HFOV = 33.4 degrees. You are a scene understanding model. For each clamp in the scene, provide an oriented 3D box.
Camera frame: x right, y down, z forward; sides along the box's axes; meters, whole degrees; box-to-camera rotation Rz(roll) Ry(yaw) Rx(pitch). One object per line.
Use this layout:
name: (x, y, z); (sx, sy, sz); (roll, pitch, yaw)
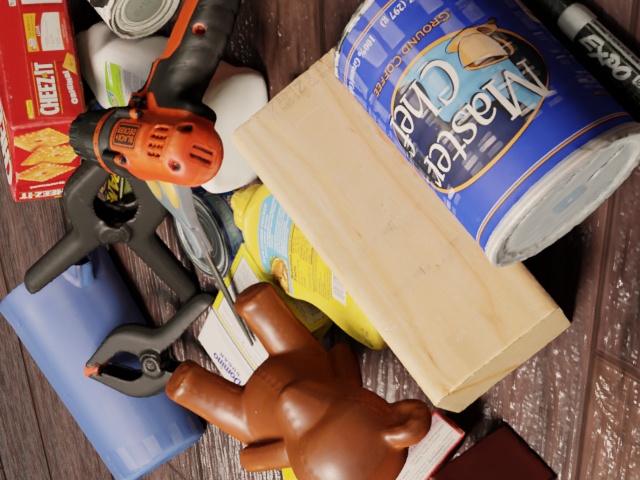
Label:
clamp: (-0.156, 0.106, 1.048); (0.172, 0.039, 0.120); (-1, 103, 17)
clamp: (-0.177, -0.011, 0.972); (0.210, 0.164, 0.036); (114, 158, -44)

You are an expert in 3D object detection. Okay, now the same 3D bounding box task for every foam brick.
foam brick: (0.110, 0.174, 0.725); (0.051, 0.078, 0.053); (46, 144, 26)

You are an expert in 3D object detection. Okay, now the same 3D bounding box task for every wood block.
wood block: (0.048, -0.005, 0.651); (0.206, 0.090, 0.090); (53, -174, 19)

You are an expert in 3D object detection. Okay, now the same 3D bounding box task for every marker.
marker: (0.148, -0.094, 0.542); (0.121, 0.020, 0.020); (51, 146, 22)

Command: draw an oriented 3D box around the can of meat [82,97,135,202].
can of meat: (-0.182, -0.078, 1.003); (0.084, 0.057, 0.102); (50, 145, 27)

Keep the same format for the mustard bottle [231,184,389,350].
mustard bottle: (-0.005, 0.001, 0.792); (0.192, 0.058, 0.096); (29, 127, 43)

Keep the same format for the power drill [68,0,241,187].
power drill: (-0.109, -0.133, 0.769); (0.185, 0.057, 0.187); (15, 88, 50)

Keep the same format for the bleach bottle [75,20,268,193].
bleach bottle: (-0.140, -0.133, 0.898); (0.251, 0.068, 0.102); (36, 138, 41)

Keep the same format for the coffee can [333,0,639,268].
coffee can: (0.088, -0.071, 0.566); (0.140, 0.102, 0.103); (52, 146, 20)

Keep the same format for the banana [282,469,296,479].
banana: (-0.011, 0.177, 0.937); (0.070, 0.037, 0.198); (45, 146, 46)

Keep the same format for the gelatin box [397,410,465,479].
gelatin box: (0.065, 0.166, 0.753); (0.030, 0.089, 0.073); (39, 171, 16)

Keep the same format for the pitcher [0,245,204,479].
pitcher: (-0.236, 0.141, 1.167); (0.243, 0.145, 0.149); (57, -175, 6)

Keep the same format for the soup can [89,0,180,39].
soup can: (-0.168, -0.221, 0.870); (0.102, 0.068, 0.069); (51, 146, 23)

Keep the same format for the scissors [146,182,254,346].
scissors: (-0.109, -0.008, 0.884); (0.096, 0.016, 0.201); (29, 144, 56)

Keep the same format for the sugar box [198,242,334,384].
sugar box: (-0.048, 0.074, 0.921); (0.093, 0.048, 0.176); (54, 150, 15)

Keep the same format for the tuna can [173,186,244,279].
tuna can: (-0.093, -0.010, 0.937); (0.086, 0.033, 0.086); (35, 138, 38)

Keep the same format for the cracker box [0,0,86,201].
cracker box: (-0.268, -0.144, 0.995); (0.214, 0.072, 0.164); (136, 124, -68)
